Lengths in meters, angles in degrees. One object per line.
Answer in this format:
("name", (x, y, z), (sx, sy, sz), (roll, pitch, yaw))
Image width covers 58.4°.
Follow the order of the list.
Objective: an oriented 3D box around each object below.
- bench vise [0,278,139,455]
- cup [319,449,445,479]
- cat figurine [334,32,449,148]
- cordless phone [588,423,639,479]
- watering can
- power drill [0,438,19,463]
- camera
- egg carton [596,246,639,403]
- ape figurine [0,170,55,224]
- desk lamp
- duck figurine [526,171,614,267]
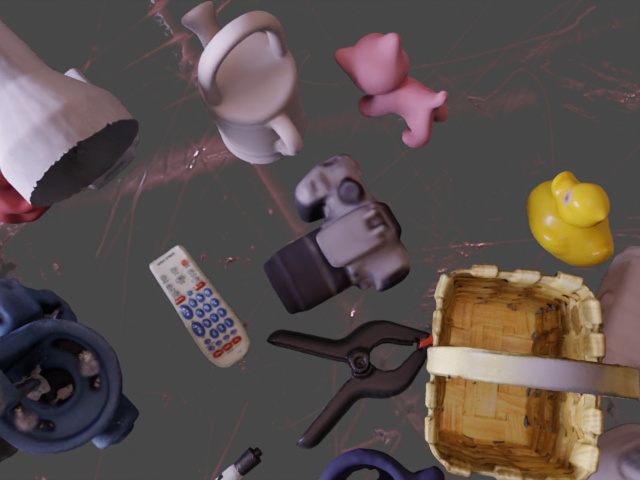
("bench vise", (-0.274, 0.111, 0.506), (0.207, 0.220, 0.121), (29, 80, 9))
("cup", (0.054, 0.231, 0.530), (0.118, 0.095, 0.091), (-21, 77, -3))
("cat figurine", (0.081, -0.170, 0.611), (0.127, 0.118, 0.067), (33, 80, 9))
("cordless phone", (0.269, 0.224, 0.477), (0.147, 0.185, 0.094), (-28, 77, -4))
("watering can", (-0.077, -0.161, 0.576), (0.172, 0.194, 0.101), (31, 80, 9))
("power drill", (-0.350, 0.151, 0.505), (0.075, 0.208, 0.230), (-1, 77, 2))
("camera", (0.005, 0.002, 0.582), (0.137, 0.101, 0.143), (-30, 77, -5))
("egg carton", (0.322, 0.083, 0.568), (0.107, 0.069, 0.150), (25, 79, 8))
("ape figurine", (-0.336, -0.059, 0.614), (0.076, 0.092, 0.077), (-35, 78, -6))
("desk lamp", (-0.263, -0.119, 0.563), (0.118, 0.213, 0.203), (-43, 79, -7))
("duck figurine", (0.266, -0.025, 0.587), (0.077, 0.086, 0.104), (-31, 77, -5))
